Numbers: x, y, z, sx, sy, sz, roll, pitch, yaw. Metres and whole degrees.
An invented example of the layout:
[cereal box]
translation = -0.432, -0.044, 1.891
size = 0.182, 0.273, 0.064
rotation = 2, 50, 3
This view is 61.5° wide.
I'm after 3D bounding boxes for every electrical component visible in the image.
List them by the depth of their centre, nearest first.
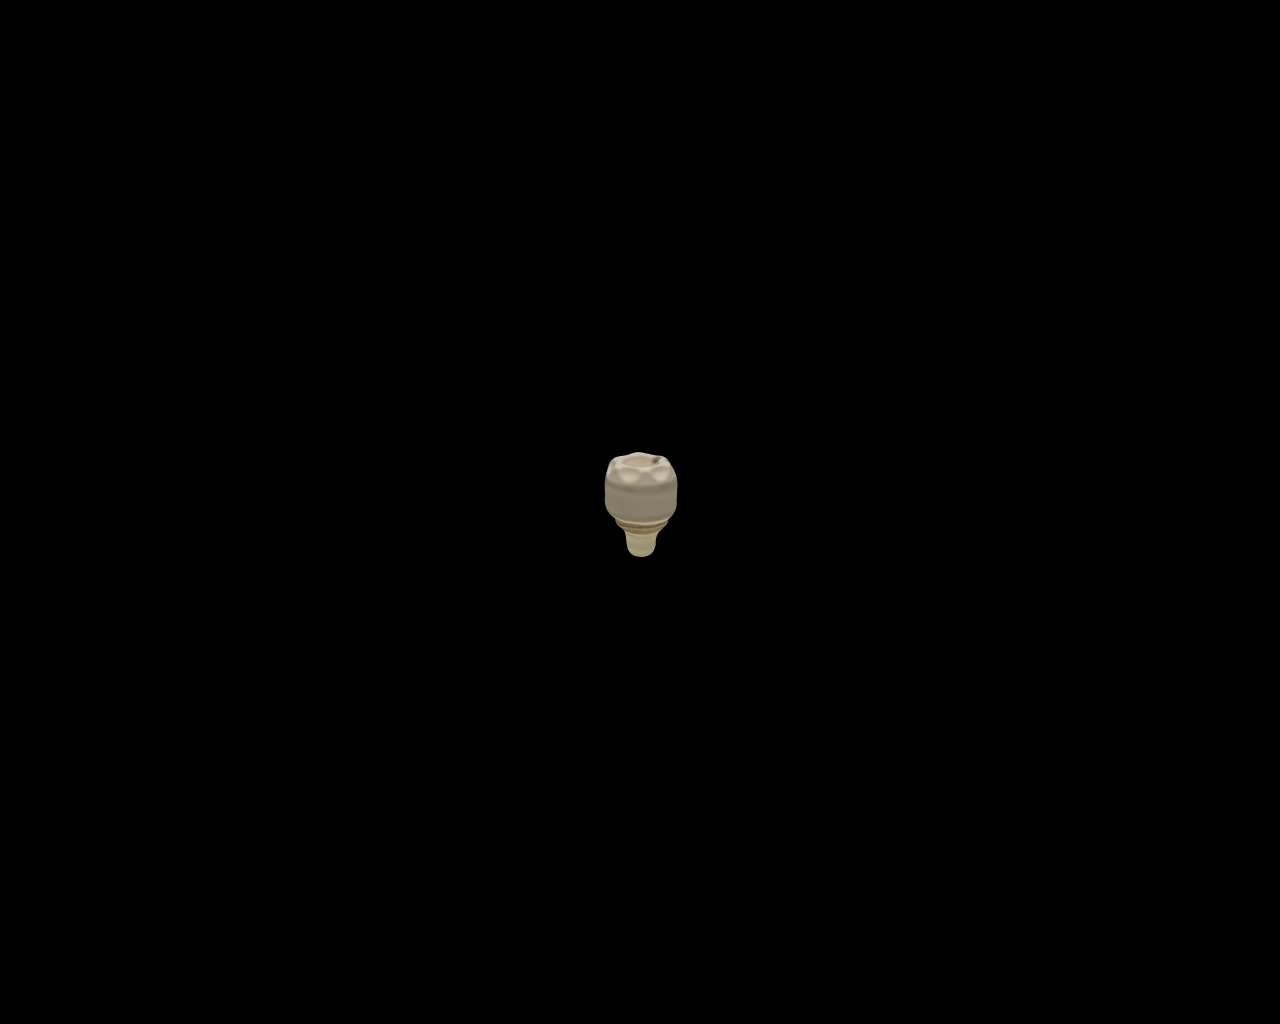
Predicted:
[electrical component]
translation = 0.001, -0.003, 0.650
size = 0.043, 0.062, 0.043
rotation = 0, 19, 0
